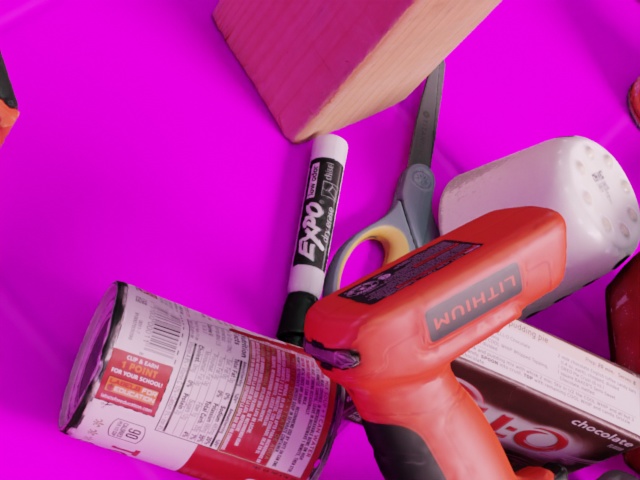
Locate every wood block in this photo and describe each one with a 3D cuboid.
[{"bbox_3d":[0.039,-0.142,0.510,0.090,0.206,0.091,-26,81,-35],"label":"wood block"}]

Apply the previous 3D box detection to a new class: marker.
[{"bbox_3d":[-0.004,0.001,0.533,0.020,0.020,0.121,21,59,-18],"label":"marker"}]

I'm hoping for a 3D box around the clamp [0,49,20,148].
[{"bbox_3d":[-0.200,-0.111,0.473,0.171,0.039,0.120,37,59,-15],"label":"clamp"}]

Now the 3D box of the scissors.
[{"bbox_3d":[0.065,-0.013,0.578,0.096,0.016,0.201,37,55,-9],"label":"scissors"}]

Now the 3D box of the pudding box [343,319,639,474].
[{"bbox_3d":[0.080,0.073,0.497,0.113,0.090,0.039,22,57,-17],"label":"pudding box"}]

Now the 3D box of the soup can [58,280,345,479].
[{"bbox_3d":[-0.049,0.064,0.447,0.102,0.069,0.068,22,58,-17],"label":"soup can"}]

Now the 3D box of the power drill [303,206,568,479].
[{"bbox_3d":[0.087,0.085,0.420,0.184,0.057,0.187,-26,100,-20],"label":"power drill"}]

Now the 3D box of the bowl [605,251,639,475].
[{"bbox_3d":[0.178,0.066,0.541,0.055,0.162,0.162,-6,63,13],"label":"bowl"}]
